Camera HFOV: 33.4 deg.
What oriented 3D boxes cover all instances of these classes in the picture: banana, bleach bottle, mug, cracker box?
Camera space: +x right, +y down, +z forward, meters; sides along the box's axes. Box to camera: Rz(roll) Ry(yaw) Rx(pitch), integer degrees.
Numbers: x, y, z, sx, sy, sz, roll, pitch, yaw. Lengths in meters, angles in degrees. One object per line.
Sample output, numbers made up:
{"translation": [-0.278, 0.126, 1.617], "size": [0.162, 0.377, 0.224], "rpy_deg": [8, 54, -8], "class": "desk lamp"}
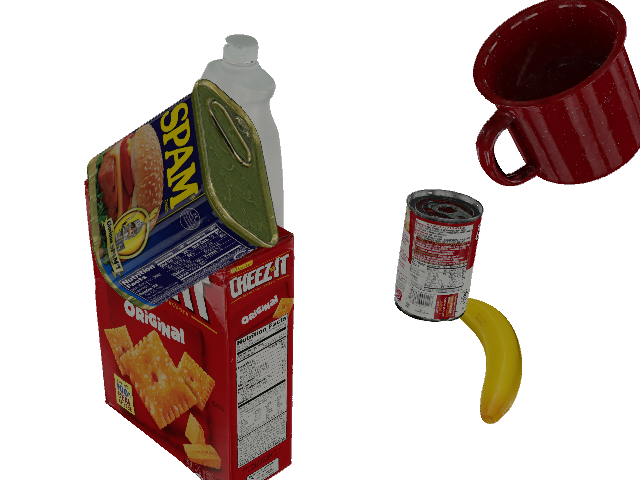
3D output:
{"translation": [0.178, 0.118, 1.131], "size": [0.069, 0.037, 0.198], "rpy_deg": [-24, 34, 4], "class": "banana"}
{"translation": [-0.075, -0.067, 1.001], "size": [0.103, 0.251, 0.068], "rpy_deg": [20, 33, 20], "class": "bleach bottle"}
{"translation": [0.143, -0.080, 0.653], "size": [0.093, 0.117, 0.081], "rpy_deg": [33, -15, 48], "class": "mug"}
{"translation": [-0.099, 0.066, 0.803], "size": [0.164, 0.214, 0.072], "rpy_deg": [29, 41, 36], "class": "cracker box"}

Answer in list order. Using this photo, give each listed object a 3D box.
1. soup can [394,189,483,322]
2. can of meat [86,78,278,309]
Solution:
{"translation": [0.105, 0.014, 0.954], "size": [0.068, 0.102, 0.068], "rpy_deg": [5, 24, -2], "class": "soup can"}
{"translation": [-0.077, -0.024, 0.577], "size": [0.084, 0.102, 0.057], "rpy_deg": [-30, -41, 21], "class": "can of meat"}
